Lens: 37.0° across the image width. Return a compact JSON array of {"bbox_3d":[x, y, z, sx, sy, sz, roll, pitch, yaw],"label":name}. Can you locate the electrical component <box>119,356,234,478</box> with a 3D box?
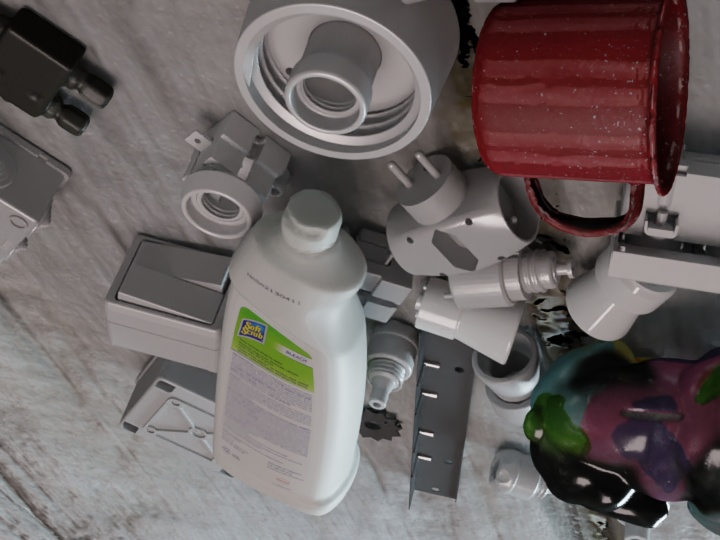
[{"bbox_3d":[-0.118,0.104,0.841,0.109,0.056,0.109,28,142,-14],"label":"electrical component"}]

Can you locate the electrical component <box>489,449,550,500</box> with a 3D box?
[{"bbox_3d":[0.133,0.162,0.835,0.061,0.035,0.035,19,144,-8],"label":"electrical component"}]

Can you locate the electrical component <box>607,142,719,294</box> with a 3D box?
[{"bbox_3d":[0.191,-0.024,0.538,0.121,0.078,0.063,9,114,11],"label":"electrical component"}]

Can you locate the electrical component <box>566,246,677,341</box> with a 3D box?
[{"bbox_3d":[0.151,0.009,0.619,0.045,0.045,0.055,24,142,-9],"label":"electrical component"}]

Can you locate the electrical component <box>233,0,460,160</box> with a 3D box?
[{"bbox_3d":[-0.010,-0.101,0.527,0.108,0.060,0.108,11,143,8],"label":"electrical component"}]

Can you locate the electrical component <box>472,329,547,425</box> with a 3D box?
[{"bbox_3d":[0.104,0.072,0.720,0.045,0.045,0.055,-2,140,25],"label":"electrical component"}]

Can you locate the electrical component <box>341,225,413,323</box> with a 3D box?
[{"bbox_3d":[0.000,0.000,0.668,0.055,0.048,0.066,17,145,-13],"label":"electrical component"}]

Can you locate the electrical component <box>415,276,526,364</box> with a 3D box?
[{"bbox_3d":[0.068,0.029,0.683,0.065,0.044,0.044,18,144,7],"label":"electrical component"}]

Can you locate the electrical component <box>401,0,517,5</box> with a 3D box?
[{"bbox_3d":[0.046,-0.139,0.469,0.055,0.045,0.045,4,142,17],"label":"electrical component"}]

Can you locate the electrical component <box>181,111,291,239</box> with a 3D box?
[{"bbox_3d":[-0.075,-0.052,0.621,0.066,0.055,0.048,36,140,-24],"label":"electrical component"}]

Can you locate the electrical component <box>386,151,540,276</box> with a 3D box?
[{"bbox_3d":[0.047,-0.037,0.601,0.077,0.043,0.079,-17,132,37],"label":"electrical component"}]

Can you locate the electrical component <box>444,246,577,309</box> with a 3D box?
[{"bbox_3d":[0.089,0.002,0.638,0.078,0.040,0.040,-5,138,27],"label":"electrical component"}]

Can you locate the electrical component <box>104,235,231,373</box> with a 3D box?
[{"bbox_3d":[-0.117,0.022,0.730,0.096,0.061,0.061,15,144,3],"label":"electrical component"}]

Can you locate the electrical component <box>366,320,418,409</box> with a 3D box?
[{"bbox_3d":[0.019,0.066,0.732,0.035,0.061,0.035,11,143,9],"label":"electrical component"}]

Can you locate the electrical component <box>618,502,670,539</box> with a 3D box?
[{"bbox_3d":[0.207,0.173,0.795,0.048,0.062,0.048,11,143,8],"label":"electrical component"}]

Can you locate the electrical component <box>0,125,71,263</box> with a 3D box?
[{"bbox_3d":[-0.251,-0.053,0.696,0.100,0.048,0.100,34,140,-22],"label":"electrical component"}]
